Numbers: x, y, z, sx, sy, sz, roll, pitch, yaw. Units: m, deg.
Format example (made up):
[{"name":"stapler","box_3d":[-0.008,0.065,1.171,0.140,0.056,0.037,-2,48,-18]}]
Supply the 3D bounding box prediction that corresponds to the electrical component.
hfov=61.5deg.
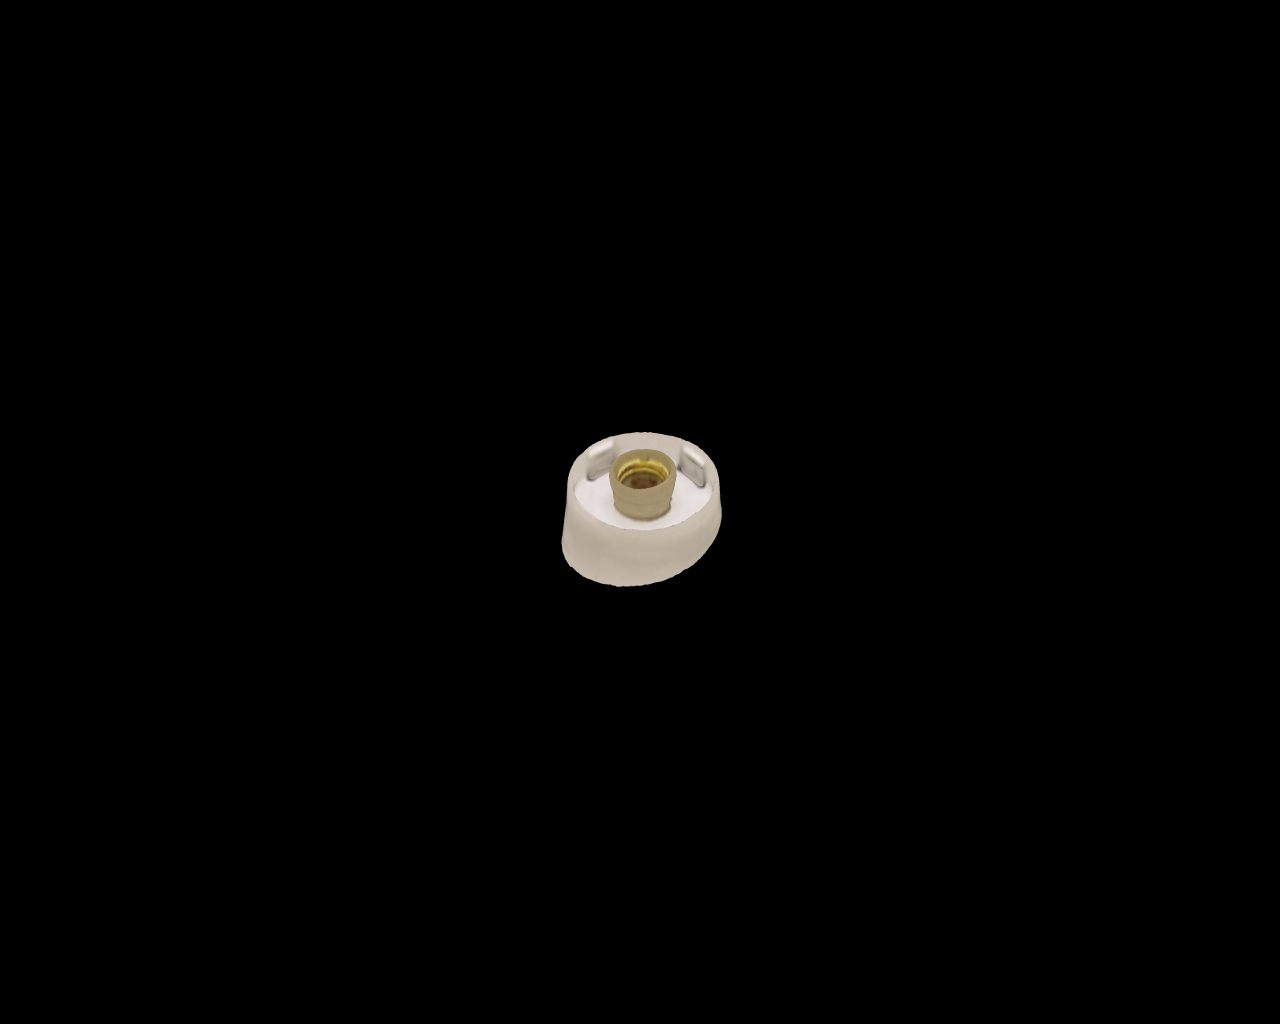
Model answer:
[{"name":"electrical component","box_3d":[0.001,-0.003,0.650,0.099,0.064,0.099,0,43,0]}]
